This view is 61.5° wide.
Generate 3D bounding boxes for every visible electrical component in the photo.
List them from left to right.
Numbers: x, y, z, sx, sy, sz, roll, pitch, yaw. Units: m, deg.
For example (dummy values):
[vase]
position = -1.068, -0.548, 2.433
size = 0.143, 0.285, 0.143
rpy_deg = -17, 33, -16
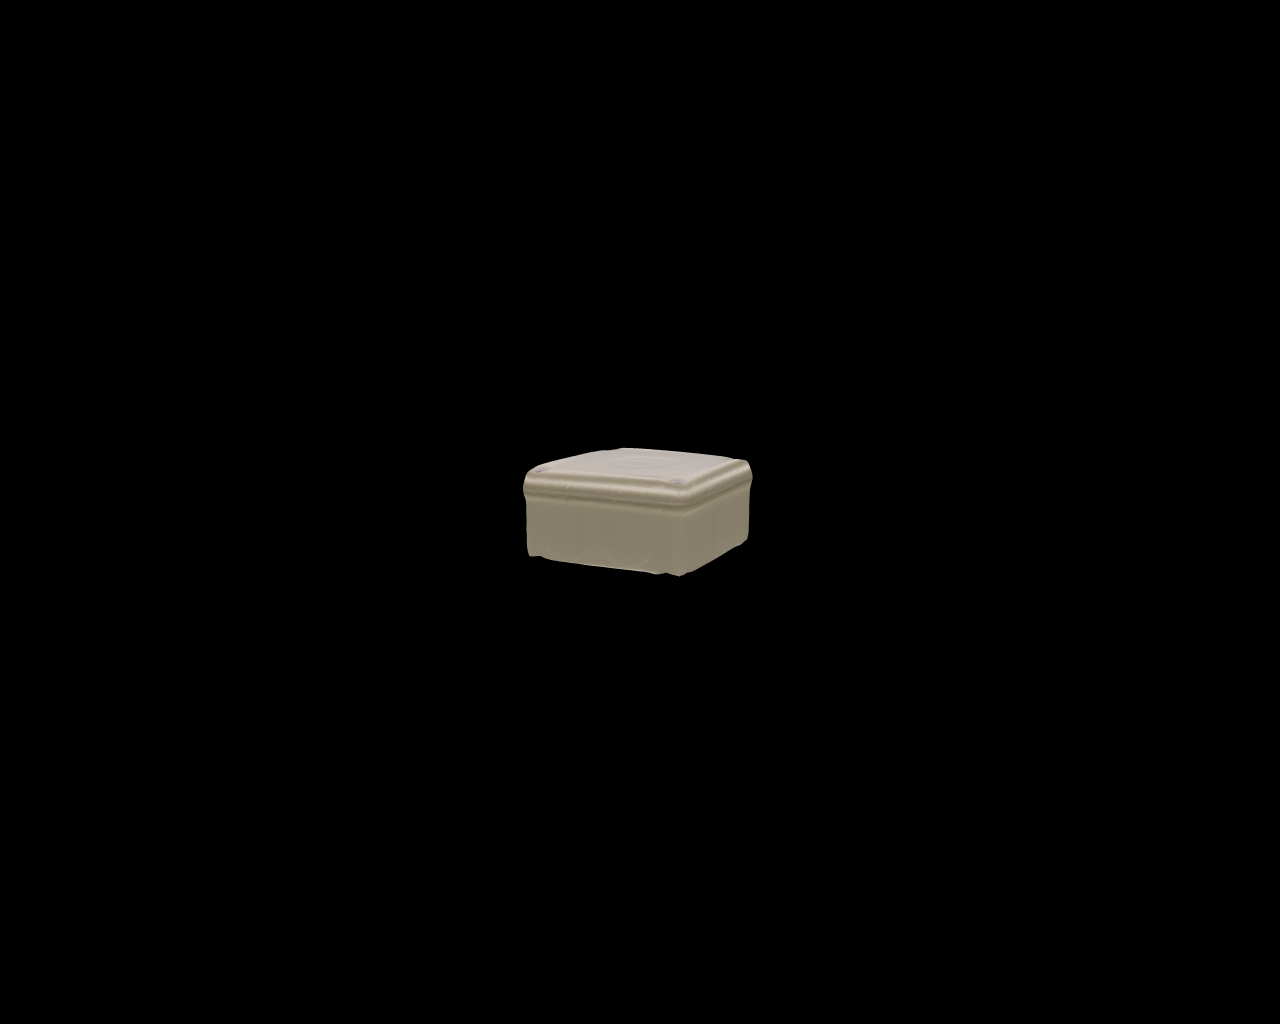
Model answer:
[electrical component]
position = 0.001, -0.003, 0.650
size = 0.109, 0.056, 0.109
rpy_deg = 6, 13, 27
